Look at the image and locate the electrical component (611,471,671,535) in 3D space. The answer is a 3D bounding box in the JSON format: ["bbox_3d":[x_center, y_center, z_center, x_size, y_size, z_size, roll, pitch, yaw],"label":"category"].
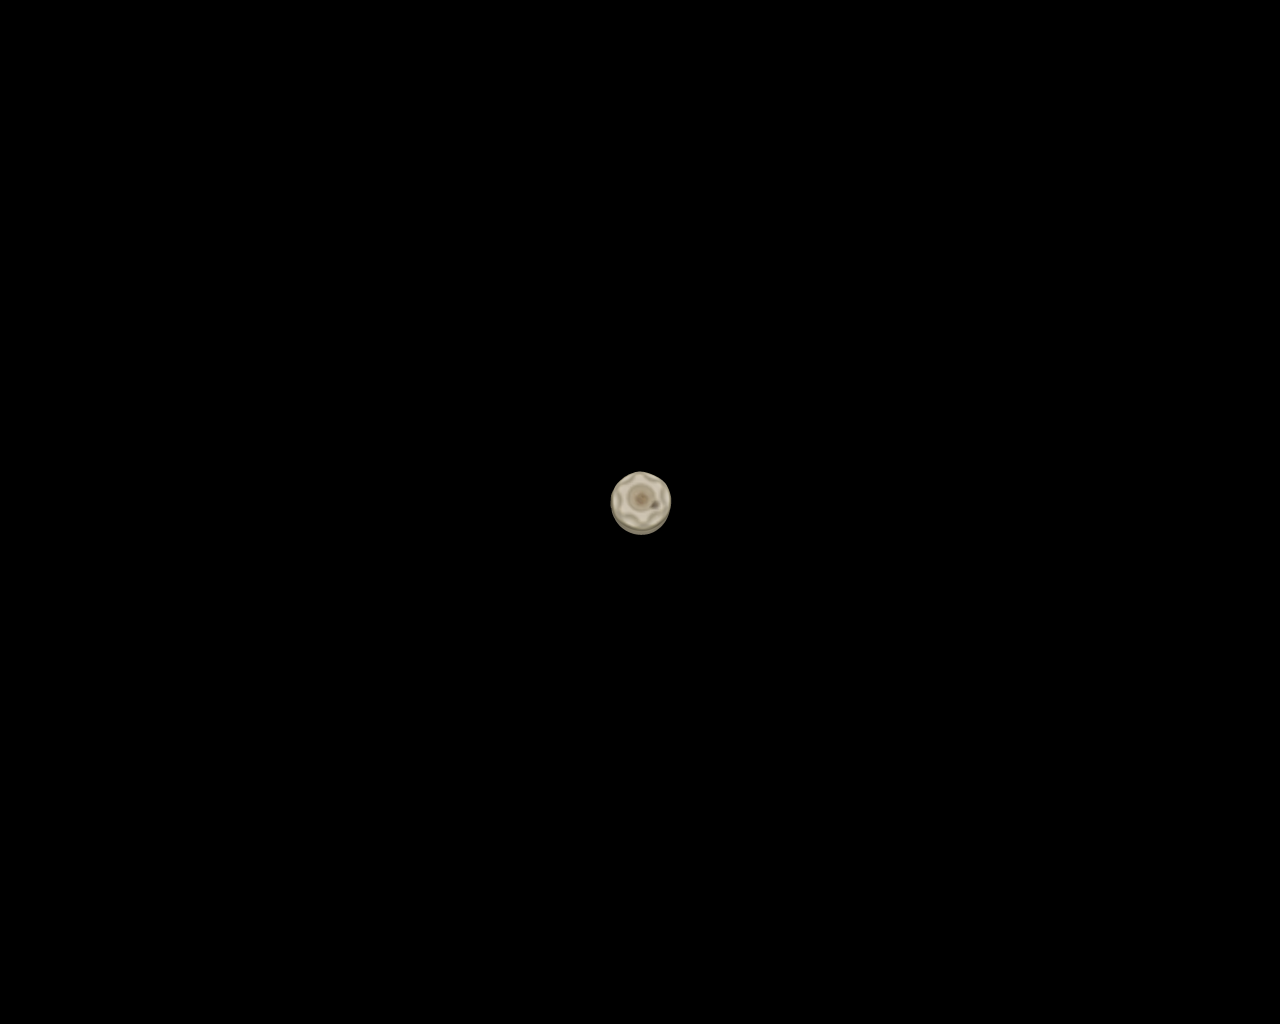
[{"bbox_3d":[0.001,-0.003,0.650,0.035,0.035,0.061,0,-11,0],"label":"electrical component"}]
